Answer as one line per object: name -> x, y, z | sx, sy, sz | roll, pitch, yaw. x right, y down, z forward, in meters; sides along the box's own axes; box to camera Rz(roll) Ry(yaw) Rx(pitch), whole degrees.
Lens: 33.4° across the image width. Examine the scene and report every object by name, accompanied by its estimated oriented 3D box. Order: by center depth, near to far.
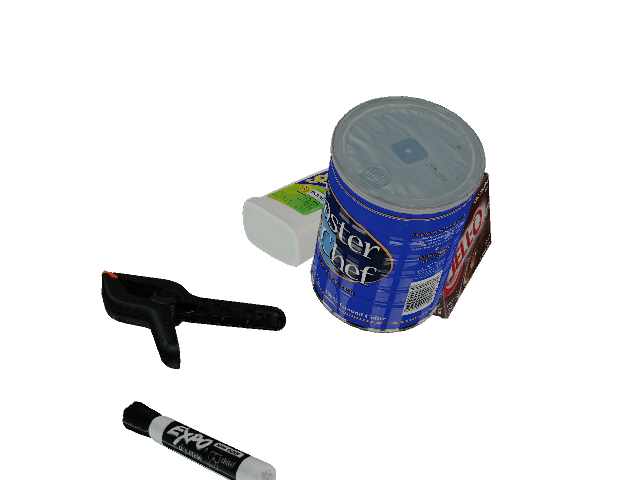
marker -> -0.077, 0.123, 0.645 | 0.121, 0.020, 0.020 | 16, 10, 38
coffee can -> 0.051, -0.016, 0.752 | 0.102, 0.103, 0.140 | 0, -39, -8
pudding box -> 0.121, 0.001, 0.984 | 0.039, 0.090, 0.113 | 14, 48, 24
clamp -> -0.164, 0.076, 1.116 | 0.210, 0.036, 0.164 | 16, 20, 30
bleach bottle -> 0.030, -0.059, 1.312 | 0.250, 0.068, 0.103 | -31, 44, -34
